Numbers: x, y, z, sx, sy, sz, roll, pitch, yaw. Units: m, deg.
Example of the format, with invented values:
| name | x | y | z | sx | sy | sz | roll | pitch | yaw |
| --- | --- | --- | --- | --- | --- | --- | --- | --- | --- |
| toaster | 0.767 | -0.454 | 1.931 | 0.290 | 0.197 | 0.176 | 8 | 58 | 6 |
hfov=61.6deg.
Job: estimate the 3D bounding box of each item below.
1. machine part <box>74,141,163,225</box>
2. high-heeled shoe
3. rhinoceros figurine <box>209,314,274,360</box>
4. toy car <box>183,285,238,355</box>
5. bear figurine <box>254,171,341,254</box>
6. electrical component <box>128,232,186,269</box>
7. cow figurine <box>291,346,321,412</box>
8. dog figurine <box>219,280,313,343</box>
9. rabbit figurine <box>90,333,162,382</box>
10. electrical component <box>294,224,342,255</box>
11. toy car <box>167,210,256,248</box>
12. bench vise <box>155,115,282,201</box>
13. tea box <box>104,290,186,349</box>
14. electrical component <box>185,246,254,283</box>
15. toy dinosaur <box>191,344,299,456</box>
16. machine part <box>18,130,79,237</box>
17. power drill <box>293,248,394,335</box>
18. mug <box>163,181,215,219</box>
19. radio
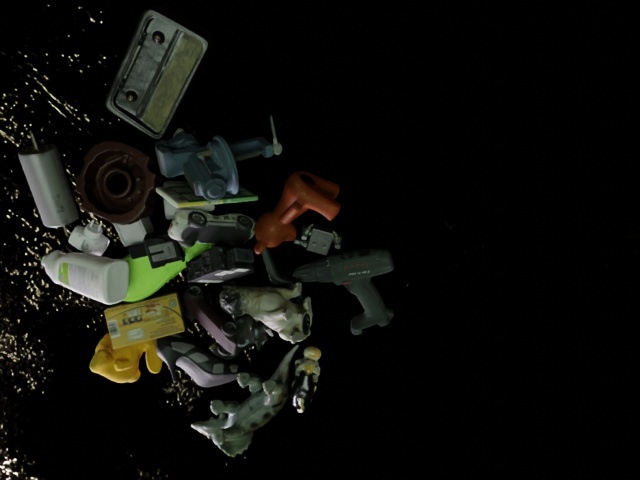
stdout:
| name | x | y | z | sx | sy | sz | roll | pitch | yaw |
| --- | --- | --- | --- | --- | --- | --- | --- | --- | --- |
| machine part | -0.422 | -0.119 | 1.132 | 0.179 | 0.056 | 0.179 | 0 | 91 | 4 |
| high-heeled shoe | -0.303 | 0.294 | 1.380 | 0.248 | 0.145 | 0.086 | 12 | 139 | -45 |
| rhinoceros figurine | -0.188 | 0.236 | 1.339 | 0.190 | 0.073 | 0.112 | -37 | 110 | 19 |
| toy car | -0.256 | 0.189 | 1.275 | 0.202 | 0.053 | 0.089 | 37 | 129 | 26 |
| bear figurine | -0.057 | -0.047 | 1.162 | 0.132 | 0.120 | 0.195 | 24 | 117 | -15 |
| electrical component | -0.362 | 0.020 | 1.183 | 0.119 | 0.048 | 0.074 | -9 | 111 | -7 |
| cow figurine | -0.038 | 0.358 | 1.385 | 0.068 | 0.098 | 0.167 | 12 | 118 | 2 |
| dog figurine | -0.127 | 0.171 | 1.264 | 0.191 | 0.121 | 0.172 | 0 | 125 | 24 |
| rabbit figurine | -0.465 | 0.273 | 1.347 | 0.162 | 0.122 | 0.173 | 37 | 94 | -11 |
| electrical component | -0.001 | -0.003 | 1.223 | 0.102 | 0.045 | 0.078 | 21 | 115 | -9 |
| toy car | -0.231 | -0.024 | 1.176 | 0.201 | 0.056 | 0.073 | 3 | 133 | -40 |
| bench vise | -0.199 | -0.169 | 1.091 | 0.241 | 0.224 | 0.128 | -20 | 125 | -22 |
| tea box | -0.414 | 0.187 | 1.280 | 0.170 | 0.068 | 0.098 | -11 | 93 | -13 |
| electrical component | -0.215 | 0.054 | 1.204 | 0.134 | 0.115 | 0.058 | -20 | 76 | 29 |
| toy dinosaur | -0.164 | 0.432 | 1.417 | 0.405 | 0.131 | 0.192 | -38 | 150 | 7 |
| machine part | -0.585 | -0.117 | 1.162 | 0.079 | 0.079 | 0.242 | -4 | 116 | 4 |
| power drill | 0.074 | 0.119 | 1.273 | 0.232 | 0.086 | 0.207 | -19 | 108 | 8 |
| mug | -0.283 | -0.077 | 1.174 | 0.107 | 0.081 | 0.109 | -5 | 112 | -8 |
| radio | -0.314 | -0.326 | 1.046 | 0.131 | 0.073 | 0.229 | 30 | 114 | -14 |
